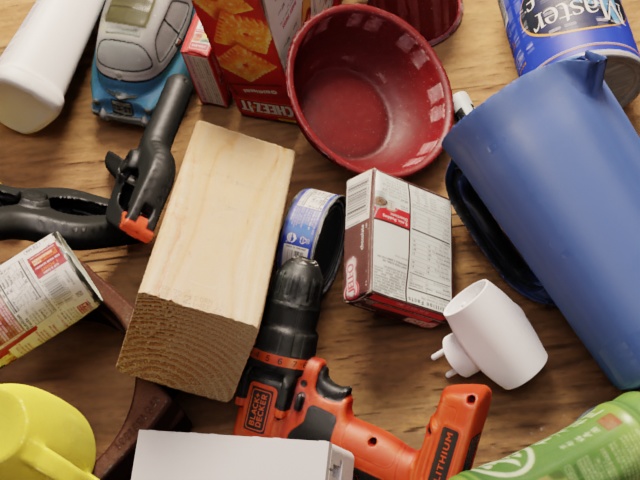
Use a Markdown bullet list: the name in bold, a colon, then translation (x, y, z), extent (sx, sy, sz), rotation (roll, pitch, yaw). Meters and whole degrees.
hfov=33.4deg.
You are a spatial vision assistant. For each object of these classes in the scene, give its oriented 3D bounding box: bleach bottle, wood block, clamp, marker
- **bleach bottle**: translation (-0.239, -0.226, 1.019), extent (0.068, 0.103, 0.250), rotation (31, 64, -24)
- **wood block**: translation (-0.084, 0.012, 0.833), extent (0.090, 0.091, 0.206), rotation (17, 41, -6)
- **clamp**: translation (-0.249, -0.018, 0.898), extent (0.209, 0.036, 0.164), rotation (9, 21, -16)
- **clamp**: translation (-0.156, -0.055, 0.909), extent (0.039, 0.120, 0.171), rotation (27, 42, -21)
- **marker**: translation (0.146, -0.079, 0.933), extent (0.020, 0.020, 0.121), rotation (-23, 64, -3)

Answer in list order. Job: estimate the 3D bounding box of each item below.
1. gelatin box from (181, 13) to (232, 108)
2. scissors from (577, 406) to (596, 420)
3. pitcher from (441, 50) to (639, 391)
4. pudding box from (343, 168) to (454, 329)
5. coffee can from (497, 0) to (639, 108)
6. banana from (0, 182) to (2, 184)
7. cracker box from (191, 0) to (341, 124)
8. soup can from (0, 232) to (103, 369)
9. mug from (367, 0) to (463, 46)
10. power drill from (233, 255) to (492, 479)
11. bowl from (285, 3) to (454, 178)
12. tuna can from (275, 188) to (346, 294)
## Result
- **gelatin box**: translation (-0.093, -0.175, 0.976), extent (0.030, 0.089, 0.073), rotation (12, 68, 13)
- **scissors**: translation (0.165, 0.174, 0.812), extent (0.202, 0.016, 0.096), rotation (-3, 63, 7)
- **pitcher**: translation (0.203, -0.008, 0.818), extent (0.145, 0.149, 0.243), rotation (-31, 81, 3)
- **pudding box**: translation (0.065, 0.008, 0.868), extent (0.039, 0.089, 0.113), rotation (-25, 54, 48)
- **coffee can**: translation (0.214, -0.185, 0.926), extent (0.103, 0.103, 0.140), rotation (-11, 63, 3)
- **banana**: translation (-0.327, -0.087, 0.999), extent (0.069, 0.037, 0.198), rotation (-20, 64, -2)
- **cracker box**: translation (-0.044, -0.227, 0.924), extent (0.072, 0.213, 0.164), rotation (10, 66, 15)
- **soup can**: translation (-0.225, 0.048, 0.808), extent (0.102, 0.068, 0.068), rotation (-33, 65, -8)
- **mug**: translation (0.074, -0.241, 0.986), extent (0.117, 0.081, 0.093), rotation (23, 70, 18)
- **power drill**: translation (0.029, 0.119, 0.800), extent (0.188, 0.057, 0.184), rotation (15, 96, 21)
- **bowl**: translation (0.034, -0.120, 0.928), extent (0.161, 0.055, 0.162), rotation (8, 70, -23)
- **tuna can**: translation (-0.006, 0.001, 0.881), extent (0.034, 0.086, 0.086), rotation (14, 68, 16)
